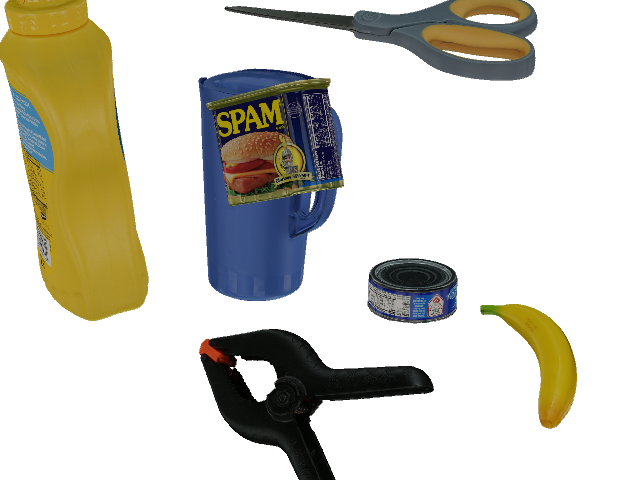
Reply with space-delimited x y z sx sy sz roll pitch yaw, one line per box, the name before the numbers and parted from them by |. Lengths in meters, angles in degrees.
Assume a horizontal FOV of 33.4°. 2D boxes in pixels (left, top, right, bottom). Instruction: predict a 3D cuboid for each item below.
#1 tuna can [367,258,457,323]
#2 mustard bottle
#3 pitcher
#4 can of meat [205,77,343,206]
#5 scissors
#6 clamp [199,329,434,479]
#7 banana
tuna can | 0.088 0.047 1.018 0.086 0.034 0.086 0 20 0
mustard bottle | -0.137 -0.058 0.581 0.058 0.192 0.096 -16 33 -20
pitcher | -0.060 -0.059 1.164 0.145 0.243 0.149 0 21 -8
can of meat | -0.034 -0.075 0.829 0.102 0.084 0.057 -7 5 40
scissors | 0.047 -0.142 0.673 0.202 0.016 0.096 21 44 27
clamp | -0.017 0.120 0.722 0.172 0.120 0.039 17 -14 33
banana | 0.235 0.124 1.137 0.069 0.037 0.198 -25 34 3
